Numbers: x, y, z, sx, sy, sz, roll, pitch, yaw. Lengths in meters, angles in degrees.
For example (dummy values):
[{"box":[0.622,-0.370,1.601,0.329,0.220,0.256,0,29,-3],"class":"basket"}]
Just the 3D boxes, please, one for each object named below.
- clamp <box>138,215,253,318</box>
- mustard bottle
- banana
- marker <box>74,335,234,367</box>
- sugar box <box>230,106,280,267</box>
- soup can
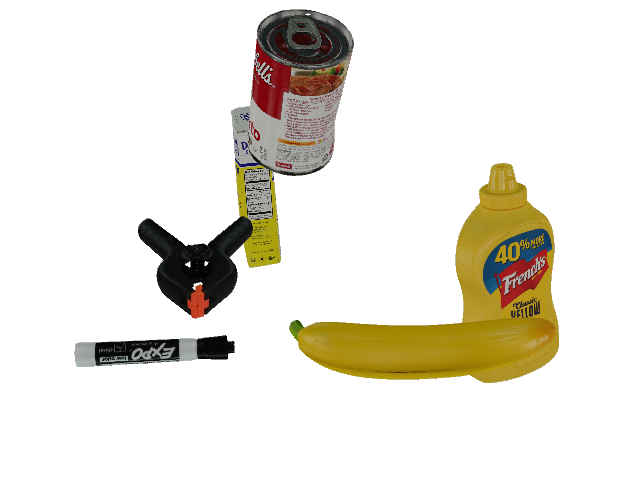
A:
[{"box":[-0.116,0.019,1.080,0.120,0.039,0.171,-11,34,-11],"class":"clamp"},{"box":[0.165,0.025,0.946,0.096,0.191,0.058,-17,23,-25],"class":"mustard bottle"},{"box":[0.067,0.072,0.760,0.198,0.037,0.069,1,29,12],"class":"banana"},{"box":[-0.127,0.085,0.820,0.121,0.020,0.020,-3,0,-2],"class":"marker"},{"box":[-0.079,-0.066,1.293,0.048,0.176,0.093,-9,25,-6],"class":"sugar box"},{"box":[-0.016,-0.106,0.774,0.068,0.068,0.102,0,-44,-10],"class":"soup can"}]
